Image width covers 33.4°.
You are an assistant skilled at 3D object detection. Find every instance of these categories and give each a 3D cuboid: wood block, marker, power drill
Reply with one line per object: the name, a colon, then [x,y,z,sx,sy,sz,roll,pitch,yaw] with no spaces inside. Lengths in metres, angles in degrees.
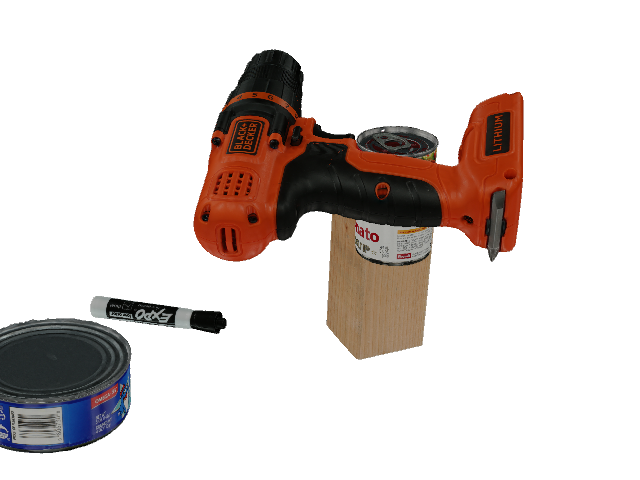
wood block: [0.068,0.021,1.232,0.090,0.206,0.090,-10,29,-23]
marker: [-0.137,0.063,0.906,0.121,0.020,0.020,6,2,17]
power drill: [0.027,-0.055,0.646,0.188,0.057,0.184,2,43,8]

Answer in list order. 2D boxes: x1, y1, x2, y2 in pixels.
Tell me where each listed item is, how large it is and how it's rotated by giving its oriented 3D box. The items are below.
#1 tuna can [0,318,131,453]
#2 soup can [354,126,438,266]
tuna can: [-0.143,0.075,0.563,0.086,0.034,0.086,2,23,-1]
soup can: [0.063,-0.038,0.904,0.068,0.102,0.068,0,26,0]
